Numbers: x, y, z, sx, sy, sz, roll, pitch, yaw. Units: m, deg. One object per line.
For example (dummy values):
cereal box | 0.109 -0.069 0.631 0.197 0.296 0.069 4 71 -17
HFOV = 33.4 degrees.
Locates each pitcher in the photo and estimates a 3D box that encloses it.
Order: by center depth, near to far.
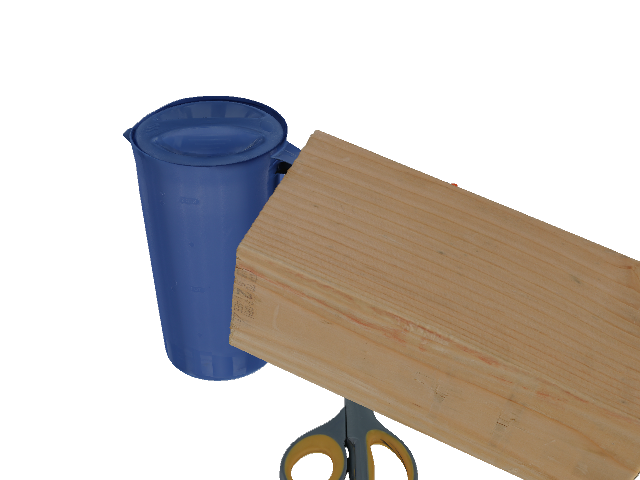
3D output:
pitcher | -0.084 0.005 0.952 0.144 0.243 0.149 -13 34 -19

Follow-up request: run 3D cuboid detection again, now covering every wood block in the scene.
wood block | 0.067 0.039 0.530 0.206 0.090 0.090 23 -37 10

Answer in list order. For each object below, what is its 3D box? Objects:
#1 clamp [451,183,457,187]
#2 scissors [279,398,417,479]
clamp | 0.121 0.037 0.979 0.039 0.171 0.120 -11 13 34
scissors | 0.009 0.116 0.729 0.096 0.016 0.202 -6 32 -11
